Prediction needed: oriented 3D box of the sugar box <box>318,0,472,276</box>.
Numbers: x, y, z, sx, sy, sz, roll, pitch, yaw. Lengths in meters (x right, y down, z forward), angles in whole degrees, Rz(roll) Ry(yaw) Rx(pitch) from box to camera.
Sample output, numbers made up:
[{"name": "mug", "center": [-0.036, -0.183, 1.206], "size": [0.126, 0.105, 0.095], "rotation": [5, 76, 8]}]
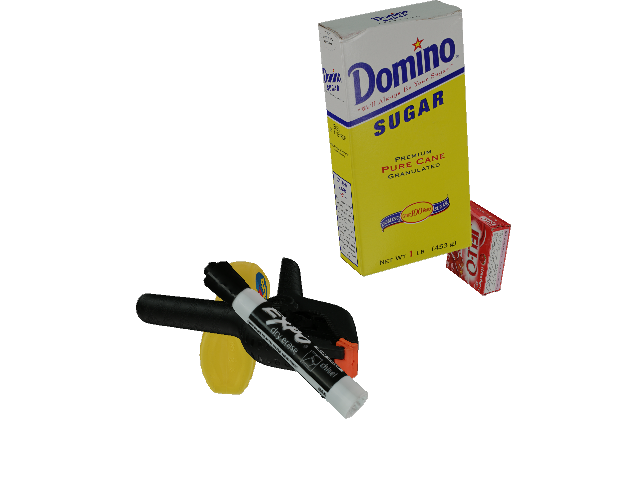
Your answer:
[{"name": "sugar box", "center": [0.055, -0.071, 0.745], "size": [0.093, 0.176, 0.048], "rotation": [-16, 28, -18]}]

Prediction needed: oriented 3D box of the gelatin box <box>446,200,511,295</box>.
[{"name": "gelatin box", "center": [0.181, 0.007, 1.235], "size": [0.030, 0.089, 0.073], "rotation": [-13, 32, -28]}]

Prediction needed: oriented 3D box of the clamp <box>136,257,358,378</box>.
[{"name": "clamp", "center": [-0.031, 0.063, 0.894], "size": [0.164, 0.036, 0.210], "rotation": [-19, 27, -40]}]

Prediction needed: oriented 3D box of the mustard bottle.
[{"name": "mustard bottle", "center": [-0.090, 0.078, 1.173], "size": [0.058, 0.096, 0.191], "rotation": [2, 28, 3]}]

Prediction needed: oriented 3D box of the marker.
[{"name": "marker", "center": [-0.022, 0.053, 0.600], "size": [0.121, 0.020, 0.020], "rotation": [41, 17, 21]}]
